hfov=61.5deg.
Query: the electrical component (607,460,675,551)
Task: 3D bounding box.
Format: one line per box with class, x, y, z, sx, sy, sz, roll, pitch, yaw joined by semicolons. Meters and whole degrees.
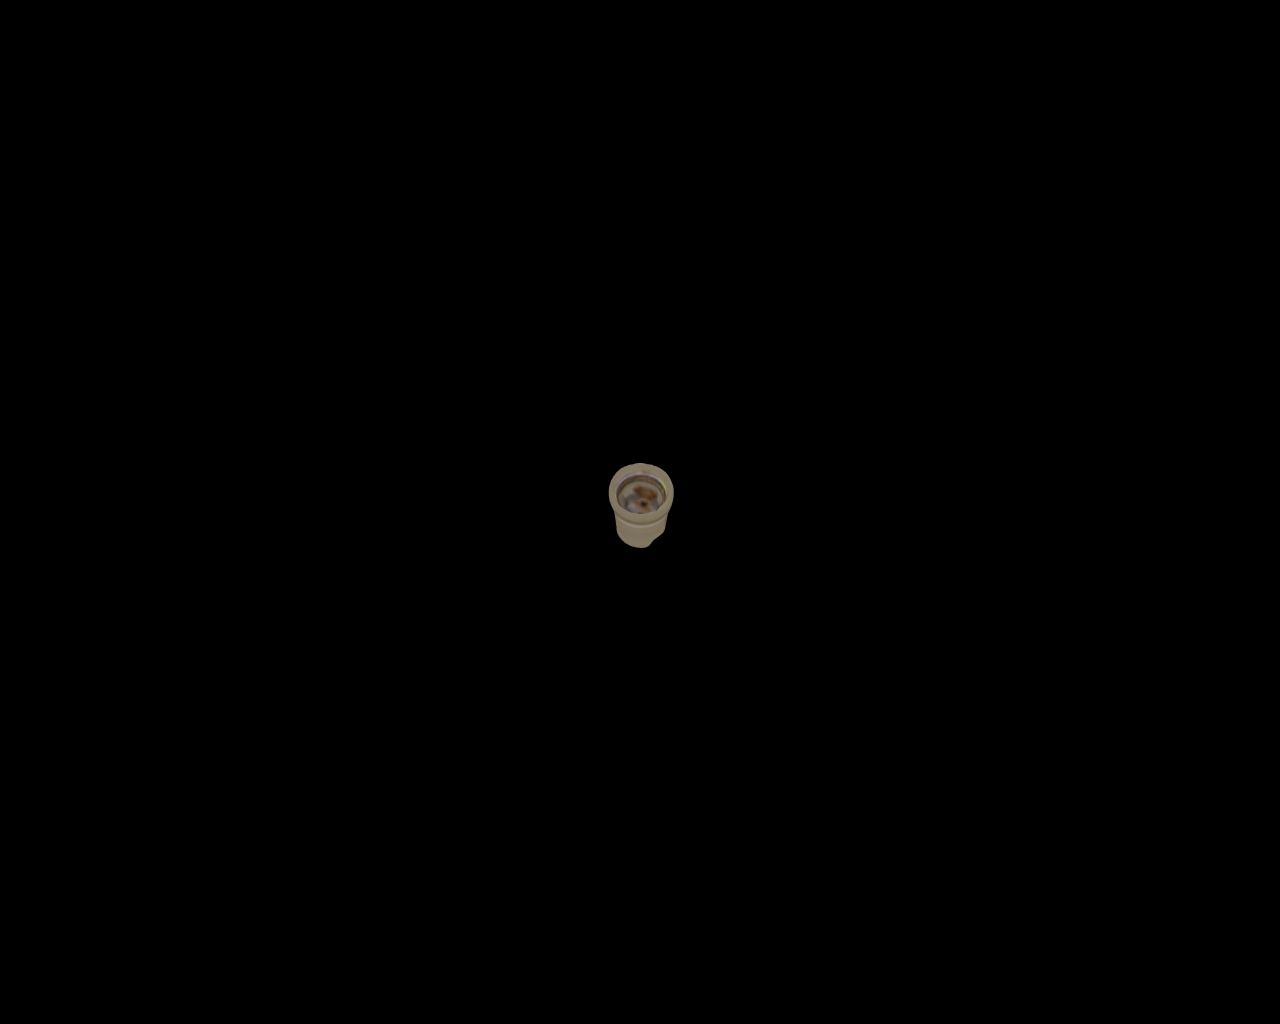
electrical component;0.001;-0.003;0.650;0.040;0.040;0.046;0;-32;0
